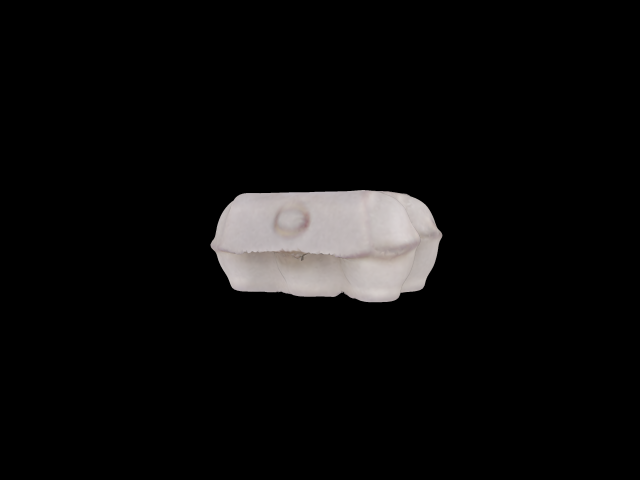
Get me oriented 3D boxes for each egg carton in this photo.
[{"bbox_3d":[0.004,0.001,0.400,0.149,0.069,0.107,2,4,27],"label":"egg carton"}]
